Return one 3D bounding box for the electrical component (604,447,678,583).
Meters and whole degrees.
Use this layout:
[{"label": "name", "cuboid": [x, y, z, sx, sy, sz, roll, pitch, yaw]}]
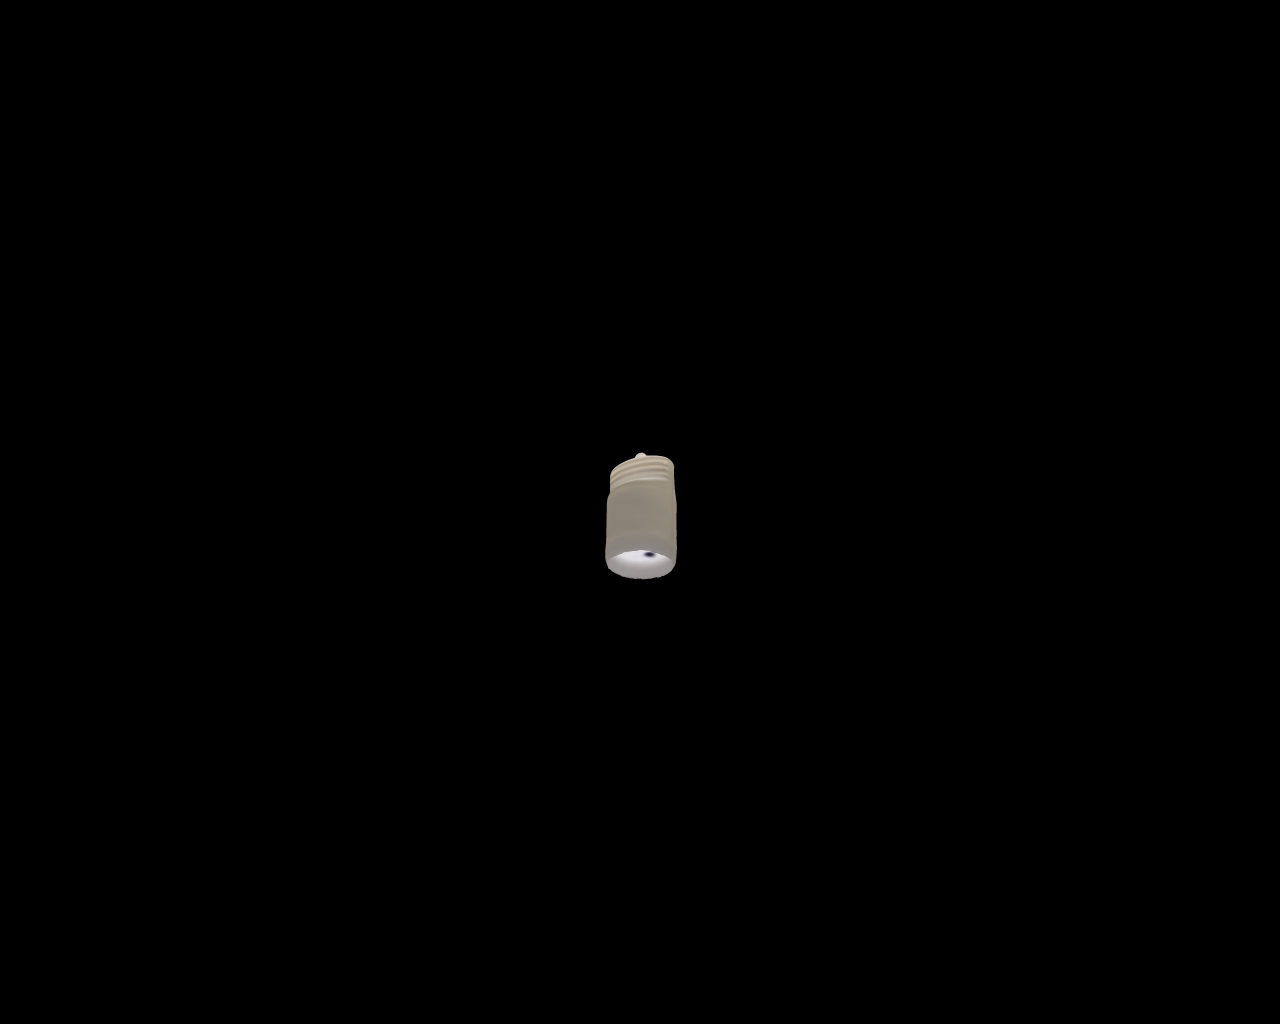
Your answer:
[{"label": "electrical component", "cuboid": [0.001, -0.003, 0.650, 0.043, 0.081, 0.043, 0, -29, 0]}]
